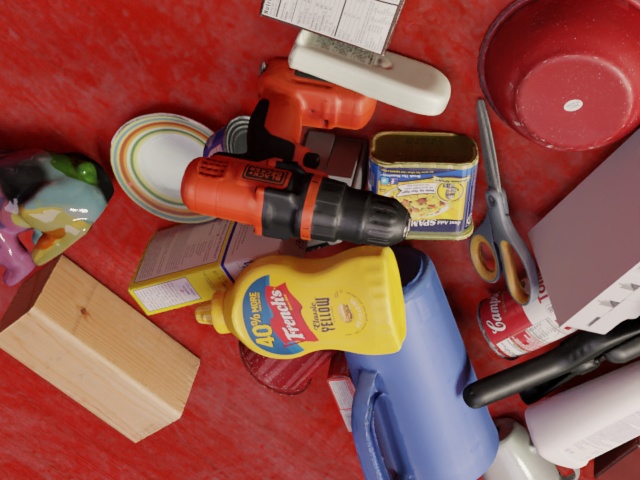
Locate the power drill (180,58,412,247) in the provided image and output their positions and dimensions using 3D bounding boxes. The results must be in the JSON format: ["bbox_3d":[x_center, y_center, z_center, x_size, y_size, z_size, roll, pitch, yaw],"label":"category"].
[{"bbox_3d":[-0.005,-0.073,0.887,0.184,0.187,0.057,13,132,5],"label":"power drill"}]

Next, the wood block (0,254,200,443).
[{"bbox_3d":[-0.247,0.124,1.194,0.206,0.090,0.090,41,128,-21],"label":"wood block"}]

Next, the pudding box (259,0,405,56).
[{"bbox_3d":[0.015,-0.209,0.861,0.113,0.039,0.090,20,134,-1],"label":"pudding box"}]

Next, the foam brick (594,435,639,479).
[{"bbox_3d":[0.342,0.231,1.163,0.051,0.053,0.078,26,134,-10],"label":"foam brick"}]

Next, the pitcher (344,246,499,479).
[{"bbox_3d":[0.086,0.137,1.074,0.145,0.149,0.243,-20,119,1],"label":"pitcher"}]

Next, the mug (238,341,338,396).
[{"bbox_3d":[-0.033,0.094,1.122,0.117,0.093,0.082,53,126,16],"label":"mug"}]

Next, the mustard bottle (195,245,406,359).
[{"bbox_3d":[-0.023,0.060,0.969,0.192,0.058,0.096,-5,110,17],"label":"mustard bottle"}]

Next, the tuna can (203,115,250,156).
[{"bbox_3d":[-0.065,-0.068,0.976,0.034,0.086,0.086,-30,119,36],"label":"tuna can"}]

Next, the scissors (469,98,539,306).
[{"bbox_3d":[0.154,-0.033,0.990,0.096,0.016,0.202,4,118,63],"label":"scissors"}]

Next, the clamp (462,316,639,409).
[{"bbox_3d":[0.247,0.115,1.049,0.210,0.036,0.164,-36,158,31],"label":"clamp"}]

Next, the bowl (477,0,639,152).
[{"bbox_3d":[0.208,-0.127,0.873,0.162,0.055,0.162,8,133,8],"label":"bowl"}]

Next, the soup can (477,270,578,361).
[{"bbox_3d":[0.213,0.067,1.037,0.068,0.068,0.102,41,128,-21],"label":"soup can"}]

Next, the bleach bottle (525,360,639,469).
[{"bbox_3d":[0.338,0.154,1.082,0.251,0.068,0.102,-32,145,29],"label":"bleach bottle"}]

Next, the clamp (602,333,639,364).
[{"bbox_3d":[0.337,0.071,0.986,0.171,0.120,0.039,16,172,-2],"label":"clamp"}]

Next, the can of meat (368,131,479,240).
[{"bbox_3d":[0.091,-0.050,0.966,0.102,0.057,0.084,1,130,1],"label":"can of meat"}]

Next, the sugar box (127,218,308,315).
[{"bbox_3d":[-0.097,0.014,1.054,0.176,0.093,0.048,-12,128,25],"label":"sugar box"}]

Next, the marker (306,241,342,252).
[{"bbox_3d":[-0.007,0.001,1.068,0.121,0.020,0.020,-15,126,26],"label":"marker"}]

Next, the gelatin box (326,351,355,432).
[{"bbox_3d":[0.037,0.152,1.156,0.030,0.073,0.089,-6,129,19],"label":"gelatin box"}]
